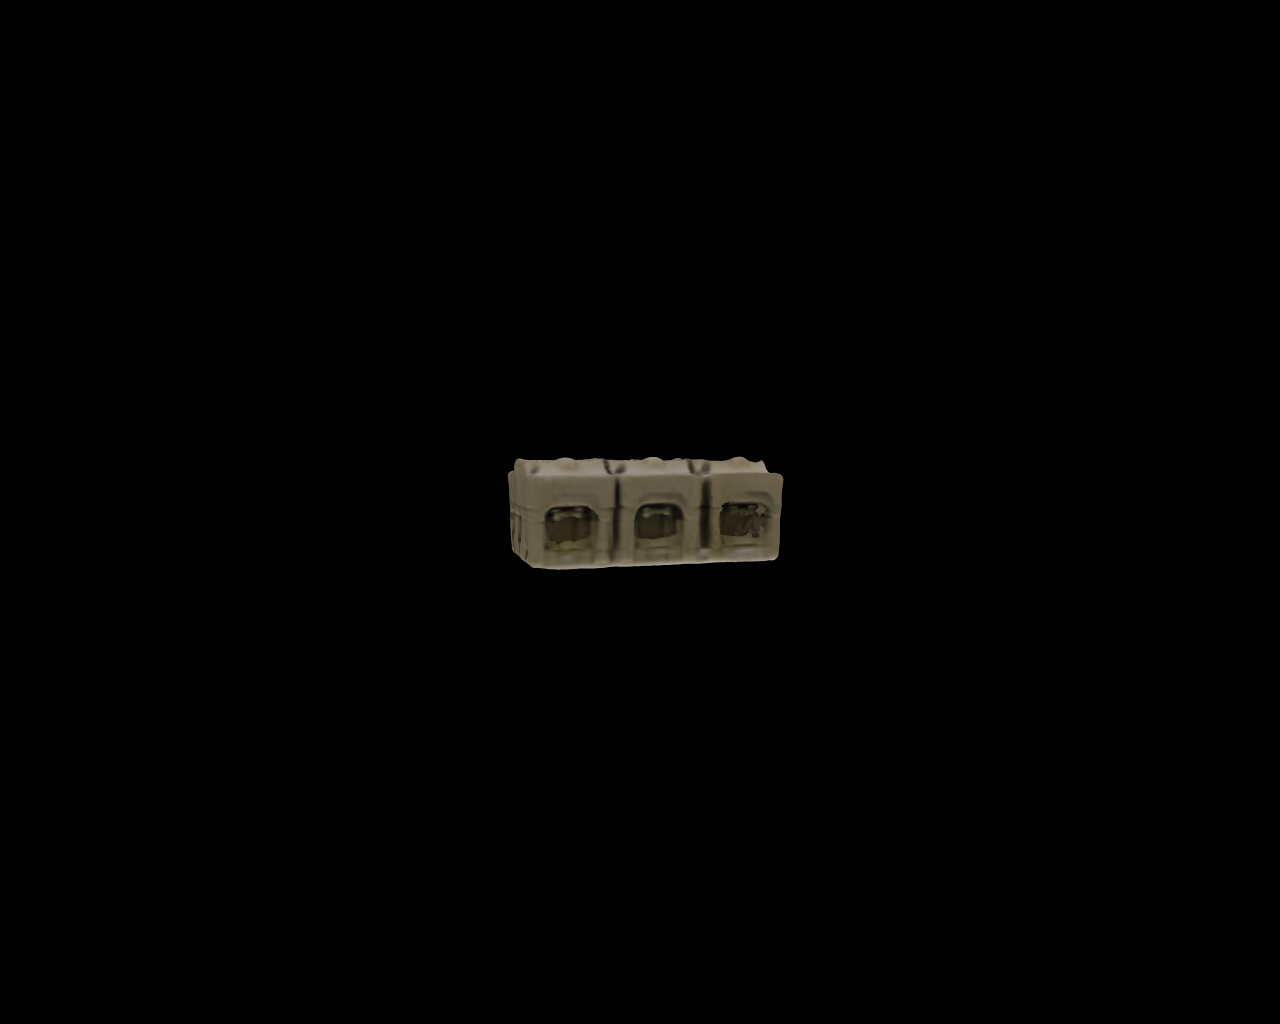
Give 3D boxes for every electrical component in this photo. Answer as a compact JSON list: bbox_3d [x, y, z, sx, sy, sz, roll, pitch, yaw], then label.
[{"bbox_3d":[0.001,-0.003,0.650,0.150,0.061,0.089,-1,4,-15],"label":"electrical component"}]
